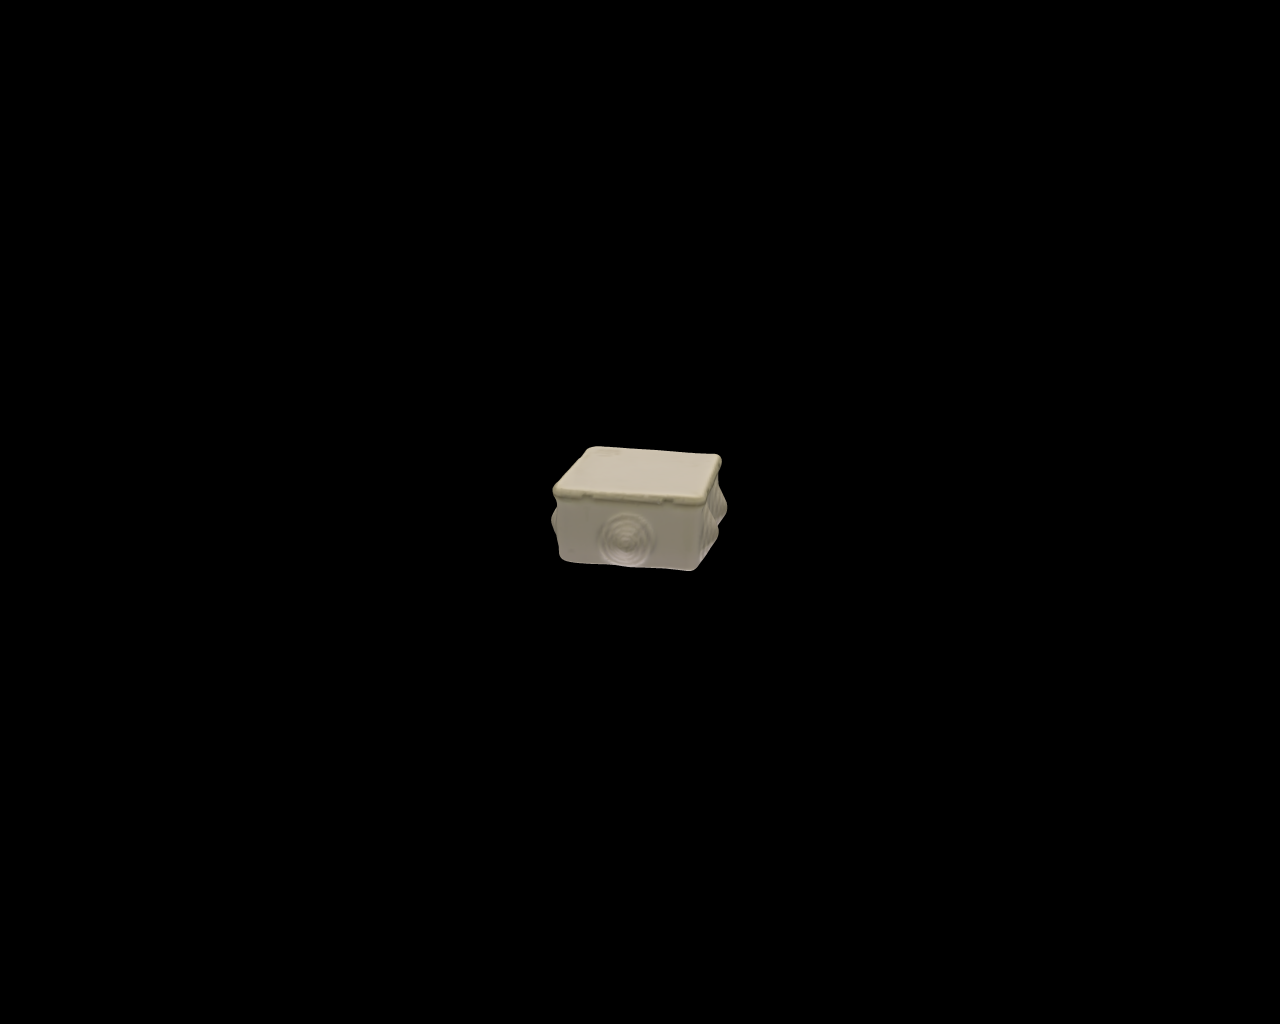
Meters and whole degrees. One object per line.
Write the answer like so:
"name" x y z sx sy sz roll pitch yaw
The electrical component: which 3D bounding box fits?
"electrical component" 0.001 -0.003 0.650 0.100 0.048 0.100 4 21 11
